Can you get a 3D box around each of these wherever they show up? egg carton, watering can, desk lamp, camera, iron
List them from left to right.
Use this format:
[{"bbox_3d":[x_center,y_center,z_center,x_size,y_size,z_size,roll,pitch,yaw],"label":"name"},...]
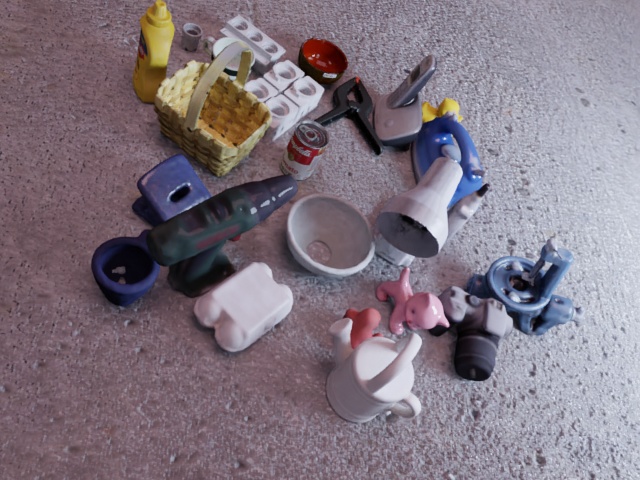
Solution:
[{"bbox_3d":[-0.116,0.104,0.897,0.107,0.069,0.151,45,52,8],"label":"egg carton"},{"bbox_3d":[0.081,0.192,0.849,0.173,0.194,0.101,26,52,-7],"label":"watering can"},{"bbox_3d":[0.169,-0.043,1.033,0.118,0.213,0.203,34,51,0],"label":"desk lamp"},{"bbox_3d":[0.278,-0.189,1.227,0.119,0.141,0.258,0,59,-24],"label":"iron"},{"bbox_3d":[0.269,0.167,1.012,0.143,0.100,0.137,26,52,-7],"label":"camera"}]

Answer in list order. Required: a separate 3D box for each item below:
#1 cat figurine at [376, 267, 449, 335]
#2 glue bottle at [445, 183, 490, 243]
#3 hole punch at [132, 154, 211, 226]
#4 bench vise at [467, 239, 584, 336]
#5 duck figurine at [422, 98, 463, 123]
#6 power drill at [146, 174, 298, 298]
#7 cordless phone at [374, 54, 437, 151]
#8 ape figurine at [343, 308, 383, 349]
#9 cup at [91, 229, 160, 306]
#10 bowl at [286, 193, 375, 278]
[{"bbox_3d":[0.165,0.108,0.992,0.067,0.117,0.127,-9,63,-29],"label":"cat figurine"},{"bbox_3d":[0.278,-0.055,1.117,0.037,0.173,0.078,35,51,1],"label":"glue bottle"},{"bbox_3d":[-0.238,-0.072,0.944,0.101,0.091,0.109,40,51,4],"label":"hole punch"},{"bbox_3d":[0.410,0.078,1.060,0.208,0.219,0.121,12,54,-17],"label":"bench vise"},{"bbox_3d":[0.284,-0.295,1.336,0.104,0.086,0.078,39,51,4],"label":"duck figurine"},{"bbox_3d":[-0.153,-0.004,0.862,0.230,0.208,0.075,-25,71,-35],"label":"power drill"},{"bbox_3d":[0.192,-0.297,1.231,0.094,0.185,0.147,12,54,-17],"label":"cordless phone"},{"bbox_3d":[0.070,0.143,0.942,0.076,0.092,0.077,-19,68,-33],"label":"ape figurine"},{"bbox_3d":[-0.282,0.045,0.843,0.092,0.095,0.118,27,51,-6],"label":"cup"},{"bbox_3d":[0.009,0.004,1.018,0.168,0.074,0.167,12,54,-17],"label":"bowl"}]
